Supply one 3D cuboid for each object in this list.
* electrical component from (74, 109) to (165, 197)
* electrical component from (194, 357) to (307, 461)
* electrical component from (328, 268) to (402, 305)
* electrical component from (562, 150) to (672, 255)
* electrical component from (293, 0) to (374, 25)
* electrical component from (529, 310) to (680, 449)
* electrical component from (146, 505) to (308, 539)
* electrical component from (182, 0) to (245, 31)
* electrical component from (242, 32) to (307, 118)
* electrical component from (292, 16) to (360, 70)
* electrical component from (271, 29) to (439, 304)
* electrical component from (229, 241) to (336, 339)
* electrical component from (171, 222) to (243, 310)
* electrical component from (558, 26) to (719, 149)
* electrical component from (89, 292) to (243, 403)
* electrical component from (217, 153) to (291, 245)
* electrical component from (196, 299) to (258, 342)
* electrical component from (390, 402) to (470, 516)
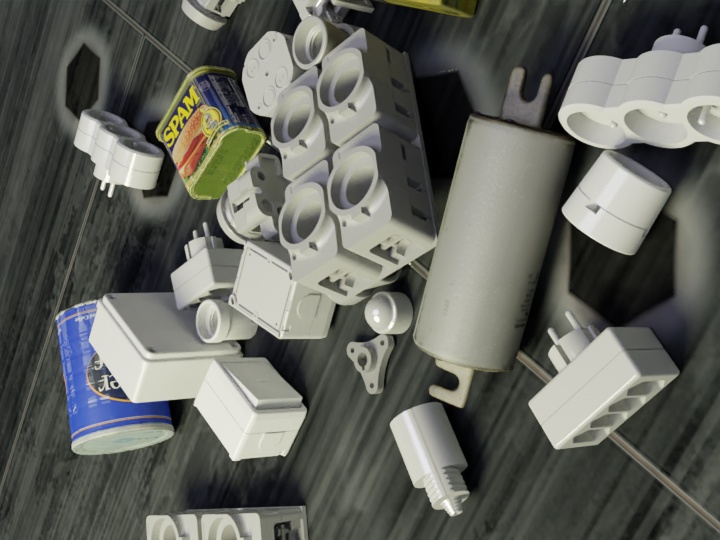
[{"bbox_3d":[-0.268,-0.117,1.175,0.138,0.052,0.073,37,115,42],"label":"electrical component"},{"bbox_3d":[-0.101,0.116,0.968,0.096,0.062,0.061,46,120,39],"label":"electrical component"},{"bbox_3d":[0.000,0.000,0.875,0.055,0.045,0.045,-32,65,42],"label":"electrical component"},{"bbox_3d":[0.165,-0.044,0.689,0.055,0.055,0.047,47,117,39],"label":"electrical component"},{"bbox_3d":[-0.027,-0.244,0.922,0.063,0.042,0.081,-48,54,37],"label":"electrical component"},{"bbox_3d":[0.149,0.062,0.704,0.083,0.047,0.075,-51,53,33],"label":"electrical component"},{"bbox_3d":[-0.127,0.275,0.989,0.186,0.060,0.105,-15,76,47],"label":"electrical component"},{"bbox_3d":[-0.143,-0.269,1.051,0.055,0.048,0.066,-51,52,24],"label":"electrical component"},{"bbox_3d":[-0.063,-0.169,0.950,0.080,0.051,0.080,-4,85,48],"label":"electrical component"},{"bbox_3d":[-0.022,-0.186,0.903,0.045,0.055,0.045,-4,85,48],"label":"electrical component"},{"bbox_3d":[-0.009,-0.084,0.837,0.105,0.060,0.186,-32,50,34],"label":"electrical component"},{"bbox_3d":[-0.066,0.015,0.936,0.096,0.061,0.061,29,109,45],"label":"electrical component"},{"bbox_3d":[-0.147,-0.008,1.038,0.066,0.047,0.076,-33,64,42],"label":"electrical component"},{"bbox_3d":[0.194,-0.119,0.664,0.138,0.052,0.073,5,66,48],"label":"electrical component"},{"bbox_3d":[-0.187,0.072,1.032,0.109,0.109,0.056,43,121,41],"label":"electrical component"},{"bbox_3d":[-0.093,-0.058,0.973,0.057,0.058,0.078,-30,66,40],"label":"electrical component"},{"bbox_3d":[-0.124,0.048,1.010,0.040,0.046,0.040,-4,85,48],"label":"electrical component"},{"bbox_3d":[0.057,0.145,0.805,0.043,0.043,0.081,-44,57,37],"label":"electrical component"}]
